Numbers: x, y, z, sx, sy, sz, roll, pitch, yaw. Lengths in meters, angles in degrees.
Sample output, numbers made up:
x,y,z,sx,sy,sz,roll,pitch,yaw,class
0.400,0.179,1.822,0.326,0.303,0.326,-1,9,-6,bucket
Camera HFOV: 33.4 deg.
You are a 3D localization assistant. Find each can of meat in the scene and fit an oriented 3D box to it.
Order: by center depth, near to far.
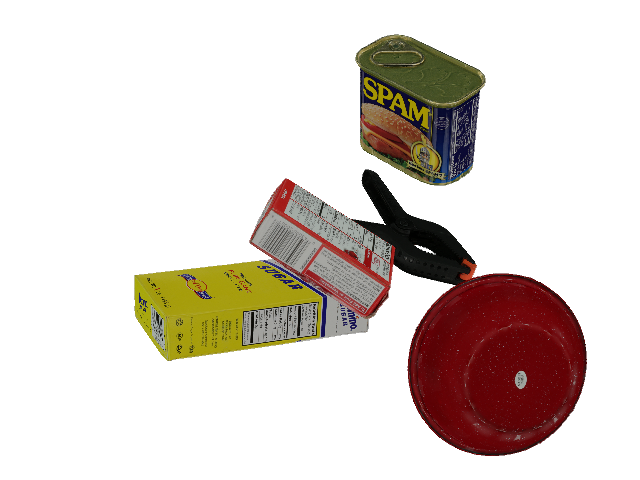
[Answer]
x,y,z,sx,sy,sz,roll,pitch,yaw,class
0.076,-0.101,0.837,0.057,0.084,0.102,-34,51,-31,can of meat

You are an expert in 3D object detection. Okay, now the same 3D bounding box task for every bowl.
x,y,z,sx,sy,sz,roll,pitch,yaw,class
0.158,0.111,0.899,0.162,0.162,0.055,0,6,-9,bowl

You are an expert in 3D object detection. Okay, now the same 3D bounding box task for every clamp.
x,y,z,sx,sy,sz,roll,pitch,yaw,class
0.085,-0.005,1.266,0.210,0.036,0.164,35,41,25,clamp

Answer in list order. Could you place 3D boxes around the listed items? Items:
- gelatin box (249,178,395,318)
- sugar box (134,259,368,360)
x,y,z,sx,sy,sz,roll,pitch,yaw,class
0.003,0.004,0.668,0.089,0.030,0.073,33,18,-6,gelatin box
-0.057,0.052,0.884,0.176,0.048,0.093,-9,24,-23,sugar box
